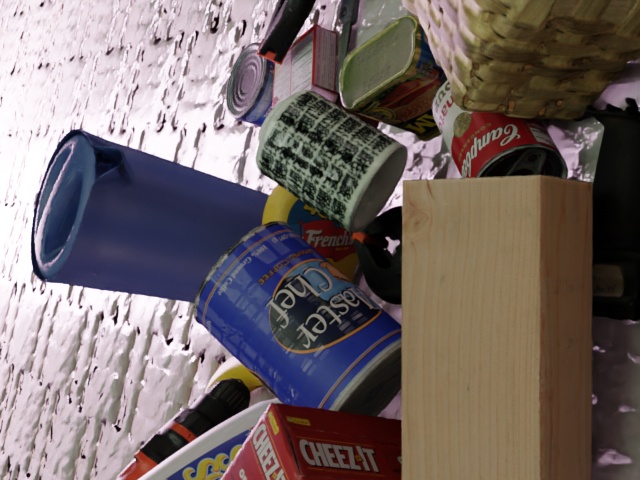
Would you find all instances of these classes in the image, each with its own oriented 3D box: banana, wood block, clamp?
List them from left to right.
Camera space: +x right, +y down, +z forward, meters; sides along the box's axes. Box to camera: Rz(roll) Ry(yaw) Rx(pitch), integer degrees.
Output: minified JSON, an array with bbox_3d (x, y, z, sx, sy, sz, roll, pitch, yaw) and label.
[{"bbox_3d":[-0.064,0.137,1.000,0.198,0.037,0.070,-43,71,44],"label":"banana"},{"bbox_3d":[-0.005,-0.271,1.024,0.164,0.036,0.210,-91,27,-61],"label":"clamp"},{"bbox_3d":[0.076,0.028,0.820,0.172,0.039,0.120,13,83,61],"label":"clamp"},{"bbox_3d":[0.108,0.067,0.643,0.091,0.090,0.206,0,90,33],"label":"wood block"}]

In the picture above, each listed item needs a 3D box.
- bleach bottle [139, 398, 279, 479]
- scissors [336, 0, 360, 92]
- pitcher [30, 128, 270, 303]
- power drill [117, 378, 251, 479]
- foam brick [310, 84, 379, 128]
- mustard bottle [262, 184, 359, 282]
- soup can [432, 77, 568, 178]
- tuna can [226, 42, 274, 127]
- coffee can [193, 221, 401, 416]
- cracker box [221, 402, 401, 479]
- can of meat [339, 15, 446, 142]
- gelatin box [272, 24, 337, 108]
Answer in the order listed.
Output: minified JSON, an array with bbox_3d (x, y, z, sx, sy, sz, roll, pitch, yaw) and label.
[{"bbox_3d":[-0.054,0.175,0.836,0.250,0.068,0.102,-39,77,-5],"label":"bleach bottle"},{"bbox_3d":[0.038,-0.228,1.005,0.096,0.016,0.202,-32,52,48],"label":"scissors"},{"bbox_3d":[-0.131,-0.001,0.960,0.149,0.242,0.145,24,98,58],"label":"pitcher"},{"bbox_3d":[-0.141,0.221,0.982,0.184,0.057,0.188,-43,-13,-30],"label":"power drill"},{"bbox_3d":[0.011,-0.093,0.958,0.053,0.051,0.078,40,111,57],"label":"foam brick"},{"bbox_3d":[-0.006,0.001,0.902,0.058,0.096,0.191,1,78,57],"label":"mustard bottle"},{"bbox_3d":[0.125,-0.070,0.753,0.069,0.068,0.102,-53,35,31],"label":"soup can"},{"bbox_3d":[-0.065,-0.164,1.123,0.086,0.033,0.086,-29,54,49],"label":"tuna can"},{"bbox_3d":[-0.009,0.068,0.785,0.140,0.102,0.103,41,116,21],"label":"coffee can"},{"bbox_3d":[-0.006,0.219,0.750,0.214,0.163,0.072,-57,38,27],"label":"cracker box"},{"bbox_3d":[0.076,-0.127,0.839,0.102,0.083,0.057,-28,55,50],"label":"can of meat"},{"bbox_3d":[-0.015,-0.154,1.044,0.073,0.030,0.089,-32,48,48],"label":"gelatin box"}]
